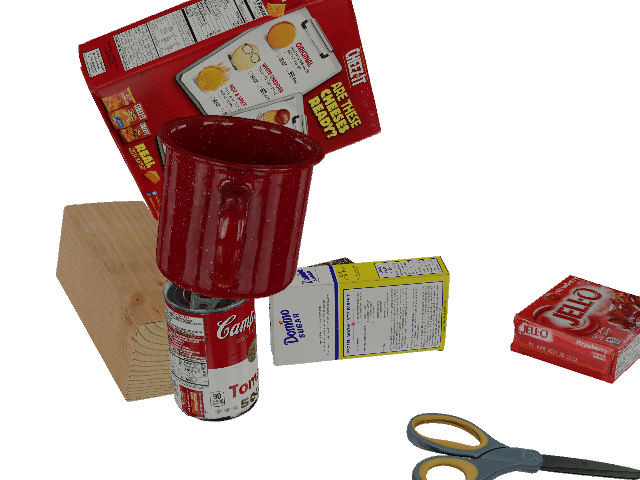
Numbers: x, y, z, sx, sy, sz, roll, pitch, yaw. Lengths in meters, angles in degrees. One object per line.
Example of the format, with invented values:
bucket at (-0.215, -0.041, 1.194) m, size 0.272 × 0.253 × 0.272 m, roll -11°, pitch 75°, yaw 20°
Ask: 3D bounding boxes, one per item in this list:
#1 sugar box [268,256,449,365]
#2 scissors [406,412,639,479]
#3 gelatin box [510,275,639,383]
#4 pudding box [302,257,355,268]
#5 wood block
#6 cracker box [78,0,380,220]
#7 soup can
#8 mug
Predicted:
sugar box at (0.037, 0.070, 1.064) m, size 0.176 × 0.093 × 0.048 m, roll -3°, pitch 28°, yaw -5°
scissors at (0.165, 0.198, 0.900) m, size 0.202 × 0.016 × 0.096 m, roll 16°, pitch 41°, yaw 15°
gelatin box at (0.181, 0.058, 0.720) m, size 0.073 × 0.030 × 0.089 m, roll 18°, pitch 27°, yaw 34°
pudding box at (0.012, 0.065, 1.463) m, size 0.113 × 0.039 × 0.090 m, roll -15°, pitch 26°, yaw -25°
wood block at (-0.182, 0.053, 1.052) m, size 0.090 × 0.091 × 0.206 m, roll -5°, pitch 35°, yaw -32°
cracker box at (-0.071, -0.125, 0.884) m, size 0.213 × 0.072 × 0.164 m, roll -23°, pitch -39°, yaw -3°
soup can at (-0.082, 0.078, 0.812) m, size 0.068 × 0.102 × 0.068 m, roll -1°, pitch 28°, yaw 0°
mug at (-0.048, -0.014, 0.591) m, size 0.093 × 0.081 × 0.117 m, roll 6°, pitch 21°, yaw -8°
